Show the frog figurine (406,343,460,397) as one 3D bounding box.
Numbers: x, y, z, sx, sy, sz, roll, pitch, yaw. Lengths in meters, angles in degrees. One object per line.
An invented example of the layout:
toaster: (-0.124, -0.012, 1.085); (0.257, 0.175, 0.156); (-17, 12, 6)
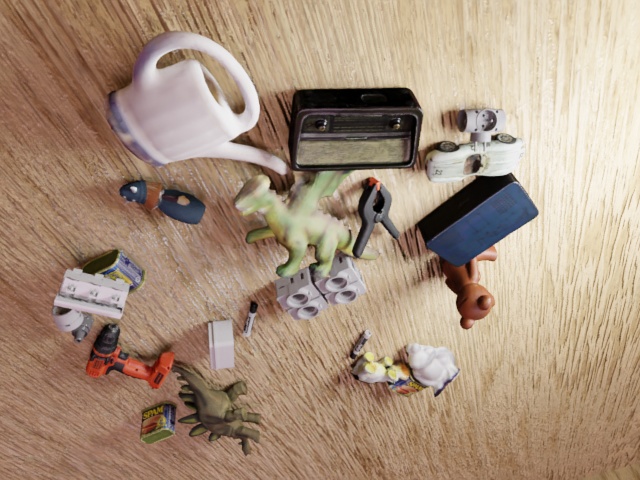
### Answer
frog figurine: (0.310, 0.350, 1.488); (0.160, 0.125, 0.134); (40, 132, 2)

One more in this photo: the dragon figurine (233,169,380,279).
dragon figurine: (0.003, -0.051, 1.020); (0.411, 0.124, 0.238); (0, 130, -36)

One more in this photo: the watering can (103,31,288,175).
watering can: (-0.196, -0.181, 0.843); (0.224, 0.106, 0.341); (-20, 144, 8)
